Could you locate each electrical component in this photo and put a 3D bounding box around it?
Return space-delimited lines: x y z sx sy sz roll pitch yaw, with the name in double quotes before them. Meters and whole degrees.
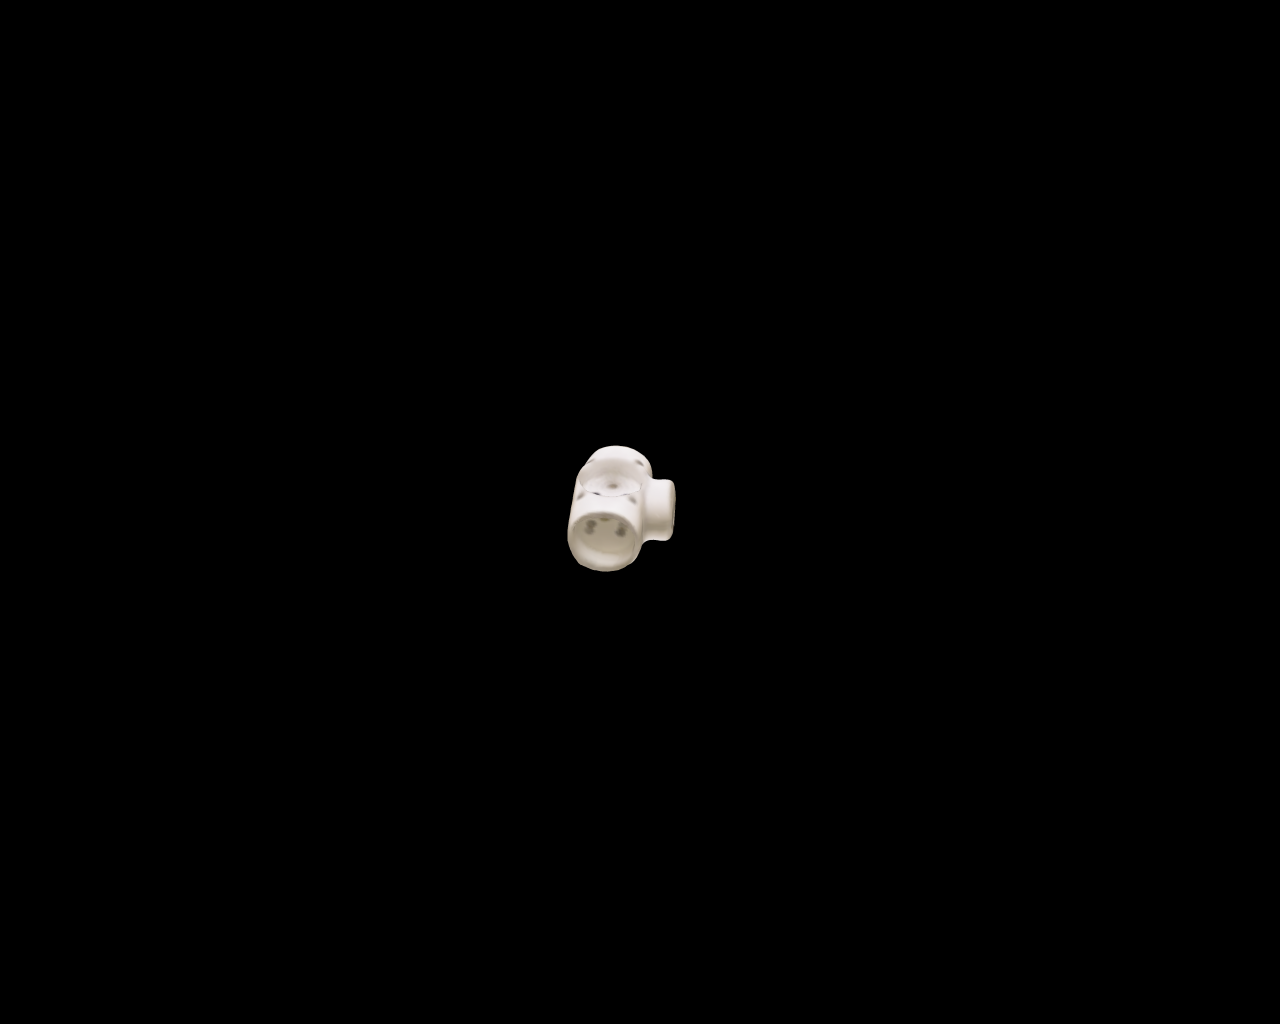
"electrical component" 0.001 -0.003 0.650 0.079 0.044 0.077 3 34 5
